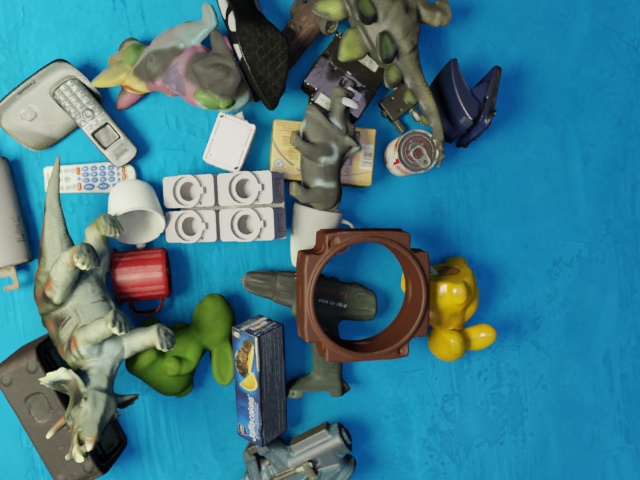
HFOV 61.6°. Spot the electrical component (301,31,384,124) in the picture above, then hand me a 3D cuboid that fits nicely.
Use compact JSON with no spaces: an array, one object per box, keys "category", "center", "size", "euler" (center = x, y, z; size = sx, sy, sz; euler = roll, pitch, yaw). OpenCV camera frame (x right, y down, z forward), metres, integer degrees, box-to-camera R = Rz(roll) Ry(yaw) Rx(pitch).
[{"category":"electrical component","center":[0.035,-0.258,0.895],"size":[0.115,0.058,0.134],"euler":[35,89,-5]}]

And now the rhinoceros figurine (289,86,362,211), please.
[{"category":"rhinoceros figurine","center":[0.009,-0.139,0.821],"size":[0.112,0.073,0.190],"euler":[9,93,-6]}]

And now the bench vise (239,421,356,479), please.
[{"category":"bench vise","center":[-0.021,0.420,0.896],"size":[0.224,0.129,0.240],"euler":[-30,92,-2]}]

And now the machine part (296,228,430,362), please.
[{"category":"machine part","center":[0.066,0.082,0.832],"size":[0.201,0.087,0.200],"euler":[-1,94,-12]}]

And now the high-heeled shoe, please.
[{"category":"high-heeled shoe","center":[-0.119,-0.317,0.837],"size":[0.086,0.145,0.248],"euler":[-9,96,-29]}]

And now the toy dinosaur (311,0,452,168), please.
[{"category":"toy dinosaur","center":[0.100,-0.336,0.834],"size":[0.198,0.105,0.471],"euler":[-31,88,-35]}]

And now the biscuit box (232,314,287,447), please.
[{"category":"biscuit box","center":[-0.096,0.225,0.856],"size":[0.063,0.059,0.202],"euler":[-20,115,-48]}]

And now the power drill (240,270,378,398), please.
[{"category":"power drill","center":[-0.022,0.156,0.906],"size":[0.232,0.086,0.207],"euler":[2,85,-9]}]

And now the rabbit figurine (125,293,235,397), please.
[{"category":"rabbit figurine","center":[-0.199,0.168,0.859],"size":[0.170,0.121,0.159],"euler":[-42,103,0]}]

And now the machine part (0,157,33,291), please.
[{"category":"machine part","center":[-0.506,-0.040,0.835],"size":[0.079,0.079,0.243],"euler":[-13,93,-6]}]

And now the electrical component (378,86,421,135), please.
[{"category":"electrical component","center":[0.133,-0.233,0.925],"size":[0.063,0.021,0.094],"euler":[-36,96,-3]}]

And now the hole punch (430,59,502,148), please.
[{"category":"hole punch","center":[0.232,-0.225,0.886],"size":[0.092,0.142,0.115],"euler":[12,78,-9]}]

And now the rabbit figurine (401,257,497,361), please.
[{"category":"rabbit figurine","center":[0.224,0.131,0.904],"size":[0.122,0.162,0.173],"euler":[-9,112,-18]}]

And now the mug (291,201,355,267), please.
[{"category":"mug","center":[-0.002,-0.003,0.898],"size":[0.109,0.081,0.107],"euler":[13,102,-11]}]

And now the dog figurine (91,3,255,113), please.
[{"category":"dog figurine","center":[-0.231,-0.248,0.828],"size":[0.219,0.108,0.191],"euler":[-24,72,5]}]

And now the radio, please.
[{"category":"radio","center":[-0.398,0.261,0.836],"size":[0.073,0.131,0.229],"euler":[-28,96,-3]}]

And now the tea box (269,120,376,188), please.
[{"category":"tea box","center":[0.002,-0.141,0.892],"size":[0.170,0.068,0.098],"euler":[6,93,-6]}]

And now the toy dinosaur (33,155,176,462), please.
[{"category":"toy dinosaur","center":[-0.342,0.097,0.761],"size":[0.192,0.131,0.405],"euler":[-33,72,18]}]

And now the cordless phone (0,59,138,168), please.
[{"category":"cordless phone","center":[-0.389,-0.170,0.841],"size":[0.146,0.089,0.184],"euler":[-40,101,-3]}]

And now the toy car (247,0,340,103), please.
[{"category":"toy car","center":[-0.055,-0.310,0.866],"size":[0.089,0.053,0.202],"euler":[40,88,31]}]
